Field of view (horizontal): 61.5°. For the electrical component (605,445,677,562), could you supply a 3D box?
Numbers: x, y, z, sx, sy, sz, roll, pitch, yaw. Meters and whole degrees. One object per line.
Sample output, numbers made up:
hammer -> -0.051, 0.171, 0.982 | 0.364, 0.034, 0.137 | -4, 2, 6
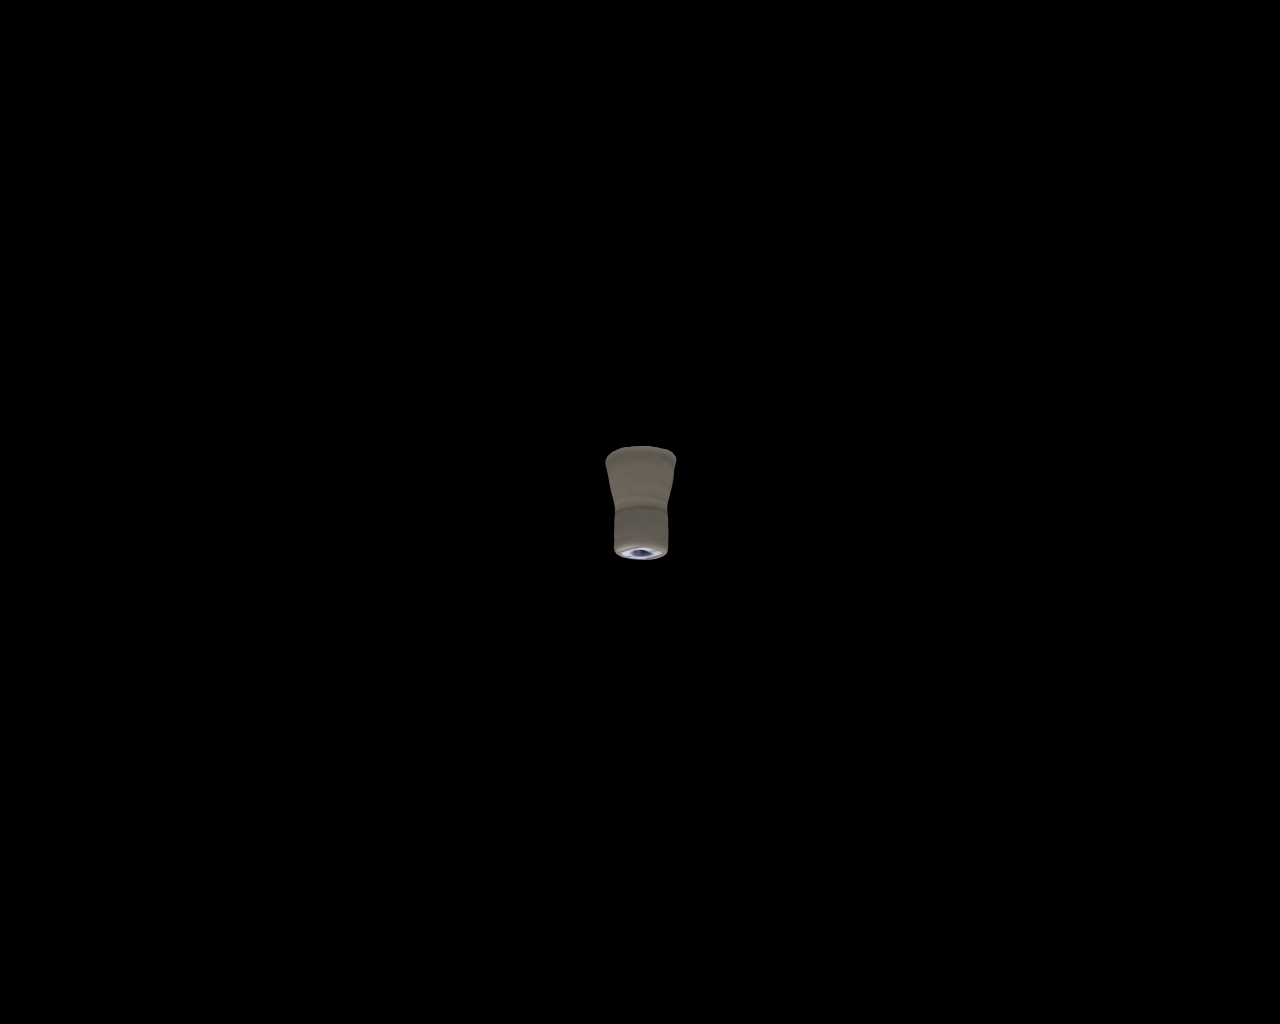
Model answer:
electrical component -> 0.001, -0.003, 0.650 | 0.044, 0.065, 0.044 | 0, -19, 0
